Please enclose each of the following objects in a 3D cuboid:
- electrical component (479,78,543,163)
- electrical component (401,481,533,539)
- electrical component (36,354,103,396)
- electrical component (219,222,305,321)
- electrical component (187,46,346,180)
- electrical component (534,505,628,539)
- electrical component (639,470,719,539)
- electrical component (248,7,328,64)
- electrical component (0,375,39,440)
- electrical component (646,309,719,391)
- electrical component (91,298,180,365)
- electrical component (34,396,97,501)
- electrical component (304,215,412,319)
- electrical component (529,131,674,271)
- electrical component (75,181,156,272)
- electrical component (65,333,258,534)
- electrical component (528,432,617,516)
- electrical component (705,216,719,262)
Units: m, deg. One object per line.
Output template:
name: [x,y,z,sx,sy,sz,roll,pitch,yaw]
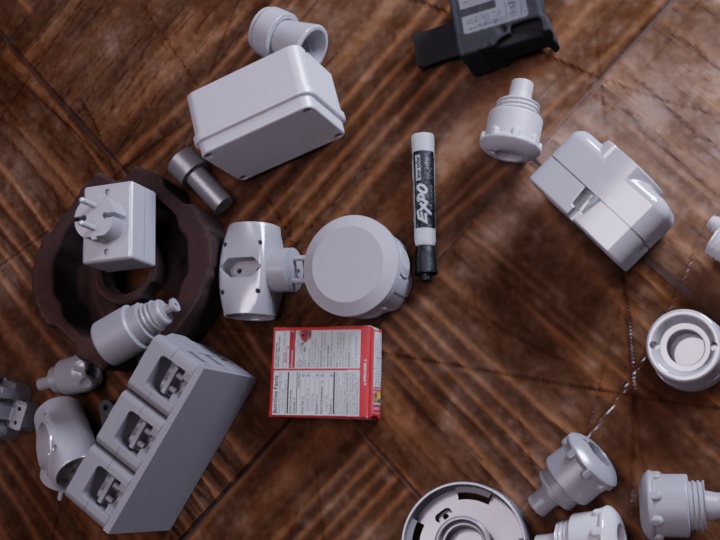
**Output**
electrical component: [0.120,-0.117,0.832,0.048,0.048,0.062,6,75,24]
electrical component: [0.077,0.204,0.787,0.099,0.064,0.099,-4,70,11]
electrical component: [-0.261,0.096,0.957,0.061,0.035,0.035,-16,73,23]
electrical component: [-0.073,0.001,0.890,0.079,0.043,0.077,-3,78,22]
electrical component: [-0.078,-0.129,0.900,0.113,0.078,0.057,-22,69,18]
electrical component: [0.154,0.192,0.755,0.062,0.048,0.048,-13,74,27]
electrical component: [0.222,0.160,0.732,0.062,0.048,0.048,-3,78,16]
electrical component: [-0.062,-0.198,0.926,0.055,0.045,0.045,28,91,26]
electrical component: [-0.339,0.122,0.972,0.078,0.057,0.058,14,85,25]
electrical component: [0.228,0.055,0.749,0.055,0.047,0.055,-5,78,22]
electrical component: [-0.181,0.046,0.870,0.078,0.040,0.040,-29,70,13]
electrical component: [-0.256,0.164,0.931,0.077,0.044,0.079,53,132,44]
electrical component: [0.000,0.000,0.855,0.080,0.051,0.080,-5,78,22]
electrical component: [0.180,-0.054,0.788,0.059,0.054,0.095,-46,66,8]
electrical component: [-0.206,-0.039,0.877,0.047,0.077,0.065,-6,77,19]
electrical component: [-0.163,0.133,0.877,0.062,0.089,0.150,31,93,25]
electrical component: [0.148,0.150,0.766,0.062,0.048,0.048,-45,66,17]
electrical component: [0.277,-0.012,0.743,0.081,0.043,0.043,38,95,25]
